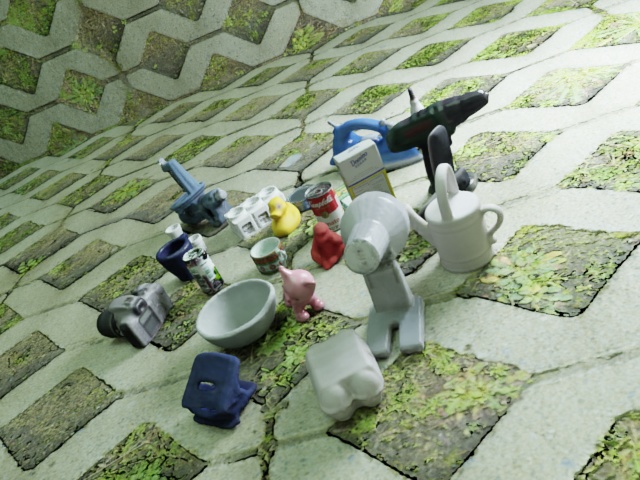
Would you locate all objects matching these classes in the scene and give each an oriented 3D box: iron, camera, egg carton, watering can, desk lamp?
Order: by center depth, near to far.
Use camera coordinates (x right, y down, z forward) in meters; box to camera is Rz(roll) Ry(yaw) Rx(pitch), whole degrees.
[{"bbox_3d":[0.038,0.207,0.895,0.107,0.069,0.150,-27,30,-2],"label":"egg carton"},{"bbox_3d":[0.102,0.049,0.950,0.117,0.214,0.203,-15,32,18],"label":"desk lamp"},{"bbox_3d":[0.230,-0.043,1.016,0.172,0.194,0.101,-20,30,11],"label":"watering can"},{"bbox_3d":[-0.429,0.164,1.289,0.136,0.101,0.143,-10,33,25],"label":"camera"},{"bbox_3d":[0.135,-0.260,1.485,0.257,0.142,0.119,1,39,38],"label":"iron"}]

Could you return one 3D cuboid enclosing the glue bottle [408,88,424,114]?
[{"bbox_3d":[0.250,-0.301,1.430,0.037,0.173,0.078,-14,32,20],"label":"glue bottle"}]

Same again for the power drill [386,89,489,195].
[{"bbox_3d":[0.266,-0.200,1.222,0.229,0.209,0.075,-11,33,25],"label":"power drill"}]

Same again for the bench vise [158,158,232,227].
[{"bbox_3d":[-0.346,-0.145,1.592,0.207,0.220,0.121,-13,32,22],"label":"bench vise"}]

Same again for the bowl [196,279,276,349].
[{"bbox_3d":[-0.152,0.156,1.116,0.167,0.075,0.167,-19,30,12],"label":"bowl"}]

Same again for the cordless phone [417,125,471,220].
[{"bbox_3d":[0.231,-0.123,1.152,0.093,0.185,0.148,6,43,43],"label":"cordless phone"}]

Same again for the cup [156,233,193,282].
[{"bbox_3d":[-0.337,0.046,1.410,0.091,0.095,0.118,-13,32,21],"label":"cup"}]

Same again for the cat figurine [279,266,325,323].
[{"bbox_3d":[-0.045,0.089,1.097,0.067,0.118,0.127,-33,31,-12],"label":"cat figurine"}]

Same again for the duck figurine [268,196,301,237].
[{"bbox_3d":[-0.096,-0.070,1.418,0.077,0.086,0.104,-12,33,23],"label":"duck figurine"}]

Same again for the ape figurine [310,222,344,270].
[{"bbox_3d":[0.011,0.004,1.213,0.077,0.092,0.076,-20,30,11],"label":"ape figurine"}]

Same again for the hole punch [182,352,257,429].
[{"bbox_3d":[-0.177,0.252,0.966,0.108,0.091,0.101,-3,37,34],"label":"hole punch"}]
